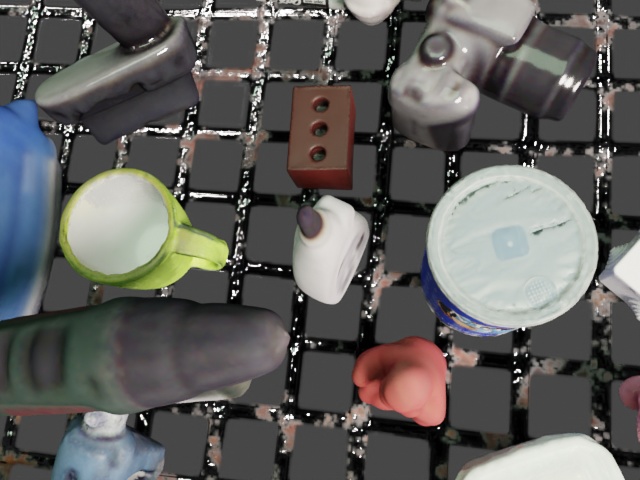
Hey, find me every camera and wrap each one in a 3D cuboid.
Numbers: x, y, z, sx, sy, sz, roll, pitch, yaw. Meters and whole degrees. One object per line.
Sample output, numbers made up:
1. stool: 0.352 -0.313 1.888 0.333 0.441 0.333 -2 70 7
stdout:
1. camera: 0.144 -0.142 0.469 0.136 0.101 0.143 28 83 13

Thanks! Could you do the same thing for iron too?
1. iron: -0.310 -0.011 0.482 0.118 0.141 0.258 -6 77 7

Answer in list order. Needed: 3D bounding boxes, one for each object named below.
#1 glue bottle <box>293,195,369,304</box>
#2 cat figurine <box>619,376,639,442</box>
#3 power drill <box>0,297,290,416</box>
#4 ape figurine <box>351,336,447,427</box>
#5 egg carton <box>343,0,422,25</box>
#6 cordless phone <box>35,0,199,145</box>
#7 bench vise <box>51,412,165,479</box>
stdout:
1. glue bottle: 0.004 0.002 0.421 0.037 0.173 0.078 25 82 12
2. cat figurine: 0.266 0.119 0.389 0.128 0.118 0.067 -23 76 3
3. power drill: -0.117 0.081 0.402 0.229 0.208 0.075 -7 77 6
4. ape figurine: 0.064 0.108 0.432 0.076 0.092 0.077 -40 76 -2
5. egg carton: 0.048 -0.277 0.527 0.107 0.069 0.150 -29 76 1
6. cordless phone: -0.190 -0.168 0.476 0.147 0.185 0.094 -28 76 1
7. bench vise: -0.205 0.205 0.382 0.121 0.220 0.207 3 79 9
